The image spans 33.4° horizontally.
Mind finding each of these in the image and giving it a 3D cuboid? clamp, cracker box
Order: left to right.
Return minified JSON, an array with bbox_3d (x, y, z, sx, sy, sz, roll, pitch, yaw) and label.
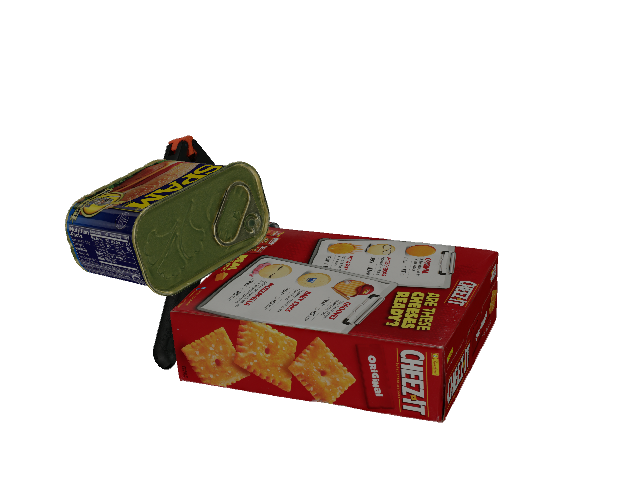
[{"bbox_3d":[-0.102,0.005,1.015,0.036,0.210,0.164,-8,0,44],"label":"clamp"},{"bbox_3d":[0.016,0.059,0.834,0.214,0.072,0.164,6,26,22],"label":"cracker box"}]

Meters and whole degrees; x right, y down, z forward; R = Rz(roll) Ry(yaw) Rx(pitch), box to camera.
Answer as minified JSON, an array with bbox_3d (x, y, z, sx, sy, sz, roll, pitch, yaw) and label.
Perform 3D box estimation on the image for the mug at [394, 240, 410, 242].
[{"bbox_3d":[0.101,0.057,1.215,0.117,0.081,0.093,10,24,15],"label":"mug"}]

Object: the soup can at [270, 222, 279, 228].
[{"bbox_3d":[-0.106,0.001,1.249,0.102,0.068,0.068,13,4,20],"label":"soup can"}]

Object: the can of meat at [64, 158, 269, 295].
[{"bbox_3d":[-0.098,-0.013,0.672,0.084,0.057,0.101,9,31,45],"label":"can of meat"}]
